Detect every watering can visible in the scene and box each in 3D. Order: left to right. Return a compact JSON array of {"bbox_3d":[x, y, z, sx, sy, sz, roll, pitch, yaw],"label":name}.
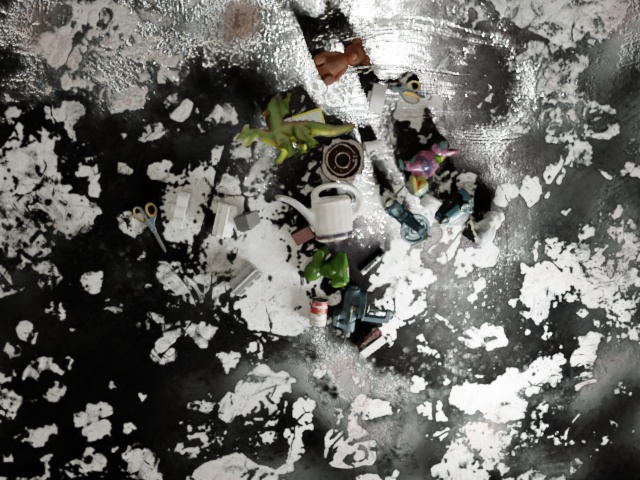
[{"bbox_3d":[0.006,-0.096,1.916,0.349,0.104,0.223,-9,98,-22],"label":"watering can"}]

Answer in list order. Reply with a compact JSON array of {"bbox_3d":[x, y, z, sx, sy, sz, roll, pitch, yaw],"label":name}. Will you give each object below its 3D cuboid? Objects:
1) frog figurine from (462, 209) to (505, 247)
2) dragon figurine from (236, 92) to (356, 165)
[{"bbox_3d":[0.650,-0.045,1.988,0.160,0.125,0.134,-17,134,-10],"label":"frog figurine"},{"bbox_3d":[-0.101,-0.416,1.838,0.410,0.122,0.243,-25,91,1],"label":"dragon figurine"}]
